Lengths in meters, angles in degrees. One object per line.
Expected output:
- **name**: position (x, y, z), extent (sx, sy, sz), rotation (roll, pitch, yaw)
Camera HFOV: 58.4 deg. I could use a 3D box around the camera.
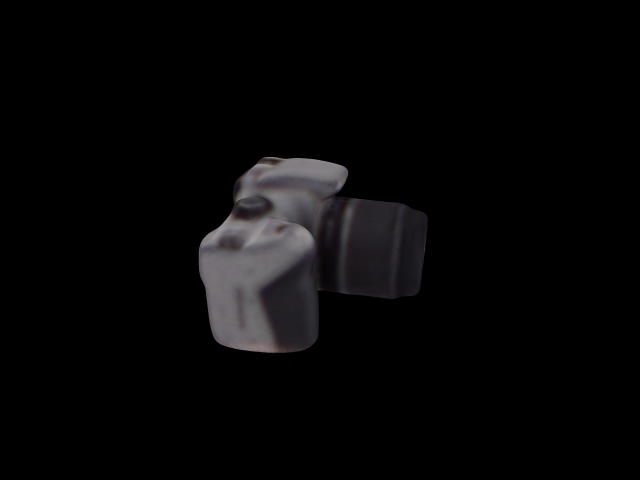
- **camera**: position (0.004, 0.001, 0.400), extent (0.136, 0.101, 0.143), rotation (6, 28, 12)
